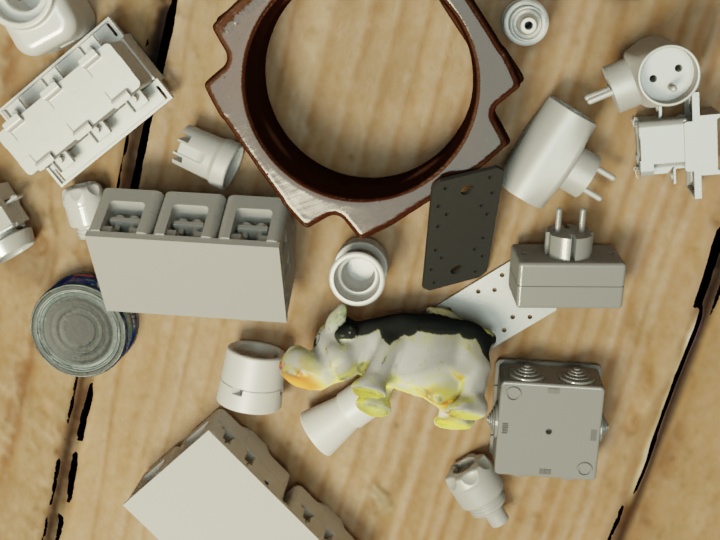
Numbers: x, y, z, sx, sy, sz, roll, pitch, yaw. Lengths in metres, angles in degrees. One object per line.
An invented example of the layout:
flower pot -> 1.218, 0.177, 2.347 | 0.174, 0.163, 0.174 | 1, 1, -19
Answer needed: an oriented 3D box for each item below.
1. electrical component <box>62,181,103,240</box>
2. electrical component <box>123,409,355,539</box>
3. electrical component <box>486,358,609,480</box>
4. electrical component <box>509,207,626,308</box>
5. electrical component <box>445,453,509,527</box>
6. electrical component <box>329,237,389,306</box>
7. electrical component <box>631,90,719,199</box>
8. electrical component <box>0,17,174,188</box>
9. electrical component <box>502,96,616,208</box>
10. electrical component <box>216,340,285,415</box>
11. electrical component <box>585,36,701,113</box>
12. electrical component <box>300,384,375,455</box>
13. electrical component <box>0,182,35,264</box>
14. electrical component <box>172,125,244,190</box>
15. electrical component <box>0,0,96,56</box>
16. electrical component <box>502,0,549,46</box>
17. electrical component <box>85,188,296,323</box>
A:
electrical component -> -0.223, -0.041, 0.889 | 0.035, 0.035, 0.061 | -9, 108, 8
electrical component -> -0.097, 0.224, 0.939 | 0.105, 0.060, 0.186 | -41, 98, 15
electrical component -> 0.155, 0.125, 0.893 | 0.100, 0.048, 0.099 | 3, 107, 4
electrical component -> 0.163, -0.013, 0.846 | 0.083, 0.047, 0.075 | 0, 111, -1
electrical component -> 0.104, 0.191, 0.920 | 0.043, 0.043, 0.062 | -30, 102, 13
electrical component -> 0.000, 0.000, 0.868 | 0.045, 0.055, 0.045 | 1, 106, 5
electrical component -> 0.242, -0.097, 0.825 | 0.064, 0.042, 0.081 | -4, 105, 10
electrical component -> -0.221, -0.129, 0.848 | 0.121, 0.063, 0.078 | -36, 100, 14
electrical component -> 0.160, -0.082, 0.835 | 0.079, 0.043, 0.077 | 30, 107, -4
electrical component -> -0.090, 0.089, 0.904 | 0.055, 0.055, 0.047 | 10, 103, 2
electrical component -> 0.205, -0.141, 0.797 | 0.079, 0.077, 0.043 | -22, 103, 12
electrical component -> -0.012, 0.121, 0.912 | 0.065, 0.044, 0.044 | -36, 100, 9
electrical component -> -0.302, -0.037, 0.892 | 0.066, 0.048, 0.055 | -30, 94, 13
electrical component -> -0.122, -0.092, 0.862 | 0.046, 0.040, 0.040 | 25, 107, 4
electrical component -> -0.253, -0.216, 0.828 | 0.054, 0.059, 0.095 | -25, 102, 12
electrical component -> 0.124, -0.183, 0.800 | 0.035, 0.061, 0.035 | 1, 106, 5
electrical component -> -0.131, -0.014, 0.860 | 0.150, 0.061, 0.089 | 4, 138, 5
